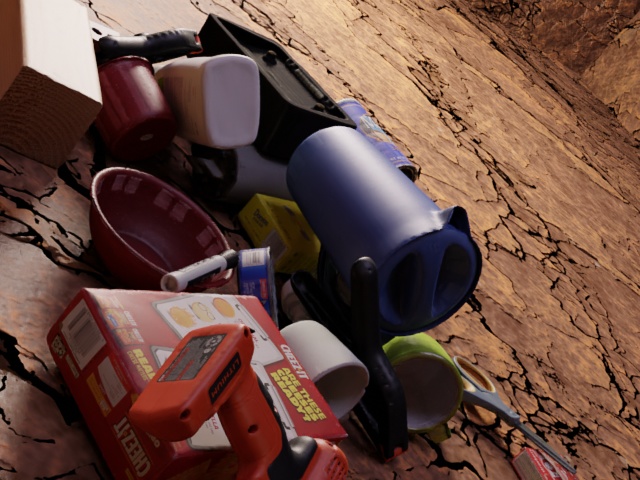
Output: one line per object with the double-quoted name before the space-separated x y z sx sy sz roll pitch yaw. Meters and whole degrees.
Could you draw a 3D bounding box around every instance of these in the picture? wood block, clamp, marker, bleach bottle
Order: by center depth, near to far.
"marker" -0.105 0.028 0.965 0.020 0.020 0.121 44 23 9
"clamp" 0.035 0.114 1.053 0.036 0.165 0.210 -21 100 -24
"wood block" -0.293 -0.179 1.109 0.090 0.091 0.206 25 27 -32
"clamp" -0.204 -0.218 1.215 0.171 0.120 0.039 -20 101 -29
"bleach bottle" -0.151 -0.167 1.216 0.068 0.102 0.251 -8 16 -28

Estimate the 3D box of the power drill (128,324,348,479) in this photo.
"power drill" -0.059 0.168 0.755 0.187 0.057 0.184 63 36 -26

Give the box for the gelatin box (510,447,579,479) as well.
"gelatin box" 0.265 0.279 1.202 0.073 0.030 0.089 18 31 -40

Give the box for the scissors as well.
"scissors" 0.203 0.200 1.232 0.096 0.016 0.202 10 27 -39

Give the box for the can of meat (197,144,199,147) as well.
"can of meat" -0.126 -0.147 1.346 0.084 0.057 0.101 52 26 23

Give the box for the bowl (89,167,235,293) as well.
"bowl" -0.162 0.004 1.021 0.162 0.055 0.162 33 24 -17

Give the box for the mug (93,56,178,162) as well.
"mug" -0.207 -0.135 1.179 0.081 0.093 0.117 59 -10 22

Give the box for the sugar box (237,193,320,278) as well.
"sugar box" -0.008 0.001 1.269 0.175 0.048 0.093 7 42 -49

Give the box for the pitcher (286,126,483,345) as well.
"pitcher" 0.051 -0.011 1.141 0.243 0.149 0.145 54 -14 46

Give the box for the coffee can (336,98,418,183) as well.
"coffee can" 0.055 -0.116 1.503 0.102 0.103 0.140 3 43 -55

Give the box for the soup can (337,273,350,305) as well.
"soup can" 0.066 0.072 1.228 0.068 0.069 0.102 20 30 -39

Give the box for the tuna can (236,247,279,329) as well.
"tuna can" -0.061 0.051 1.053 0.033 0.086 0.086 -6 32 0

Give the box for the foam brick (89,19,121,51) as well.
"foam brick" -0.278 -0.229 1.270 0.078 0.051 0.053 18 31 -40

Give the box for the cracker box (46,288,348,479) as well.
"cracker box" -0.099 0.125 0.881 0.213 0.072 0.164 7 41 -53
